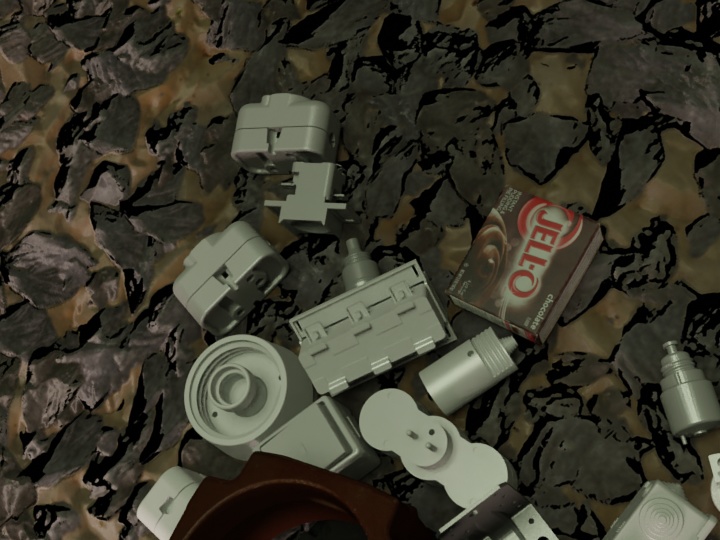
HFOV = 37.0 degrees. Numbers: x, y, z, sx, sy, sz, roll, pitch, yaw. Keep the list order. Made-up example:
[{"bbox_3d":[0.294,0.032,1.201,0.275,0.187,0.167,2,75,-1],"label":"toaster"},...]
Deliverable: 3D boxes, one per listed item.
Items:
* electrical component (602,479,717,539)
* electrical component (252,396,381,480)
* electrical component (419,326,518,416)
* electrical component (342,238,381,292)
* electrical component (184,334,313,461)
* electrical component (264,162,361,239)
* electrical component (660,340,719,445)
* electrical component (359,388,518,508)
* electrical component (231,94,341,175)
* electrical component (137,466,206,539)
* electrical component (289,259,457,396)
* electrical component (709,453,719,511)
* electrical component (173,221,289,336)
[{"bbox_3d":[0.203,0.197,0.768,0.048,0.099,0.099,37,87,14],"label":"electrical component"},{"bbox_3d":[-0.043,0.159,0.899,0.096,0.061,0.061,-37,62,5],"label":"electrical component"},{"bbox_3d":[0.094,0.080,0.886,0.081,0.043,0.043,-34,62,6],"label":"electrical component"},{"bbox_3d":[0.000,0.000,0.958,0.035,0.035,0.061,-22,62,13],"label":"electrical component"},{"bbox_3d":[-0.102,0.108,0.942,0.108,0.060,0.108,-7,68,19],"label":"electrical component"},{"bbox_3d":[-0.041,-0.066,0.992,0.081,0.042,0.063,4,77,20],"label":"electrical component"},{"bbox_3d":[0.249,0.092,0.822,0.040,0.040,0.078,-19,64,14],"label":"electrical component"},{"bbox_3d":[0.057,0.142,0.859,0.138,0.074,0.052,30,83,28],"label":"electrical component"},{"bbox_3d":[-0.069,-0.129,1.023,0.095,0.054,0.059,1,71,22],"label":"electrical component"},{"bbox_3d":[-0.132,0.207,0.896,0.059,0.095,0.053,35,86,28],"label":"electrical component"},{"bbox_3d":[0.011,0.055,0.909,0.121,0.063,0.078,-26,104,10],"label":"electrical component"},{"bbox_3d":[0.278,0.157,0.777,0.048,0.055,0.066,-15,66,16],"label":"electrical component"},{"bbox_3d":[-0.122,0.005,0.993,0.095,0.054,0.059,-45,61,1],"label":"electrical component"}]
